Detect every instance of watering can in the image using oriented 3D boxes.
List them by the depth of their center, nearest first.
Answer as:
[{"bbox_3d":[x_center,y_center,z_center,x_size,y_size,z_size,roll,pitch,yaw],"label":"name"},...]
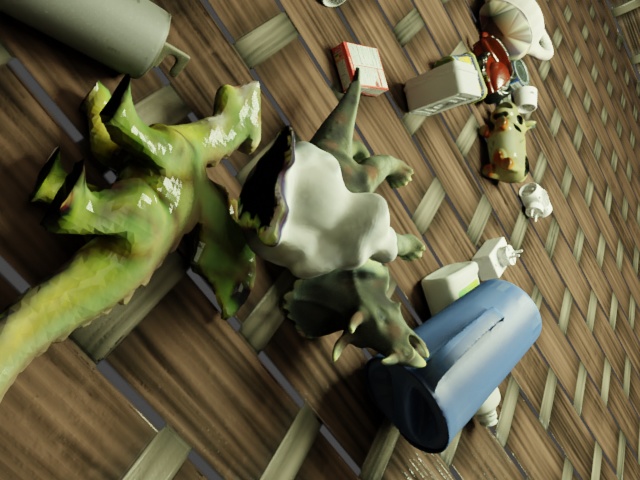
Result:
[{"bbox_3d":[0.450,-0.571,1.261,0.102,0.347,0.228,-35,6,46],"label":"watering can"}]

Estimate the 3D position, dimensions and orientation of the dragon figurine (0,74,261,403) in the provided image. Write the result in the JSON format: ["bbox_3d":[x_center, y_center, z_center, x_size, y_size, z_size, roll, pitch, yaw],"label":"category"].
[{"bbox_3d":[-0.137,-0.005,0.477,0.121,0.419,0.239,-10,-34,37],"label":"dragon figurine"}]

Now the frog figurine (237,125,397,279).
[{"bbox_3d":[0.002,-0.027,0.533,0.158,0.140,0.121,20,-38,-36],"label":"frog figurine"}]
